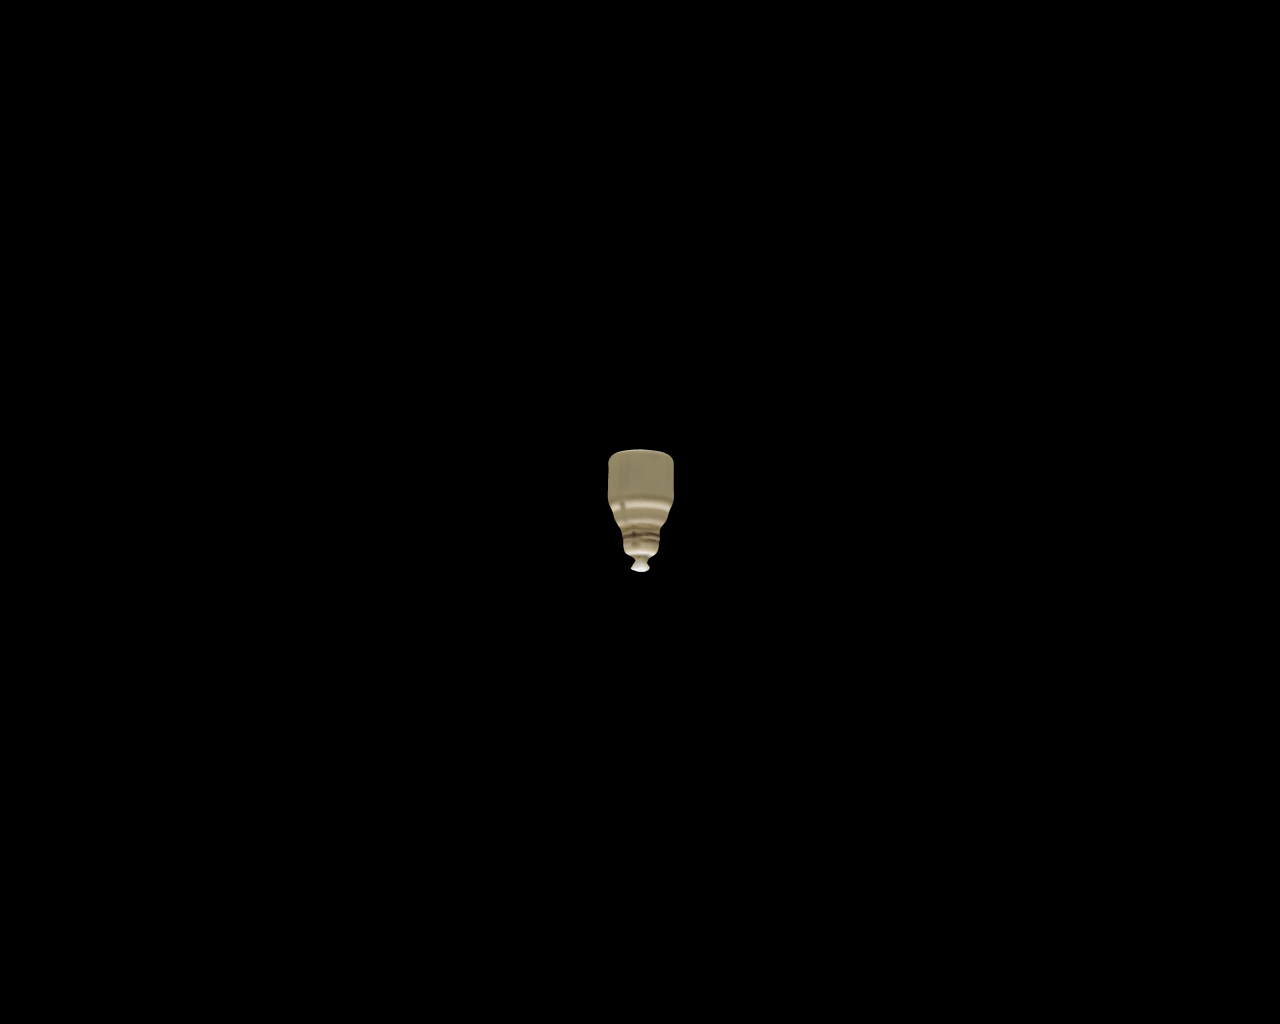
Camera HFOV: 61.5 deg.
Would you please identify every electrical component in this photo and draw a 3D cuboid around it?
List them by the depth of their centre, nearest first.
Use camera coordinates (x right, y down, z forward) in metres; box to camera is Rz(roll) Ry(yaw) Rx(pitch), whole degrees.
[{"bbox_3d":[0.001,-0.003,0.650,0.040,0.078,0.040,0,-11,0],"label":"electrical component"}]
